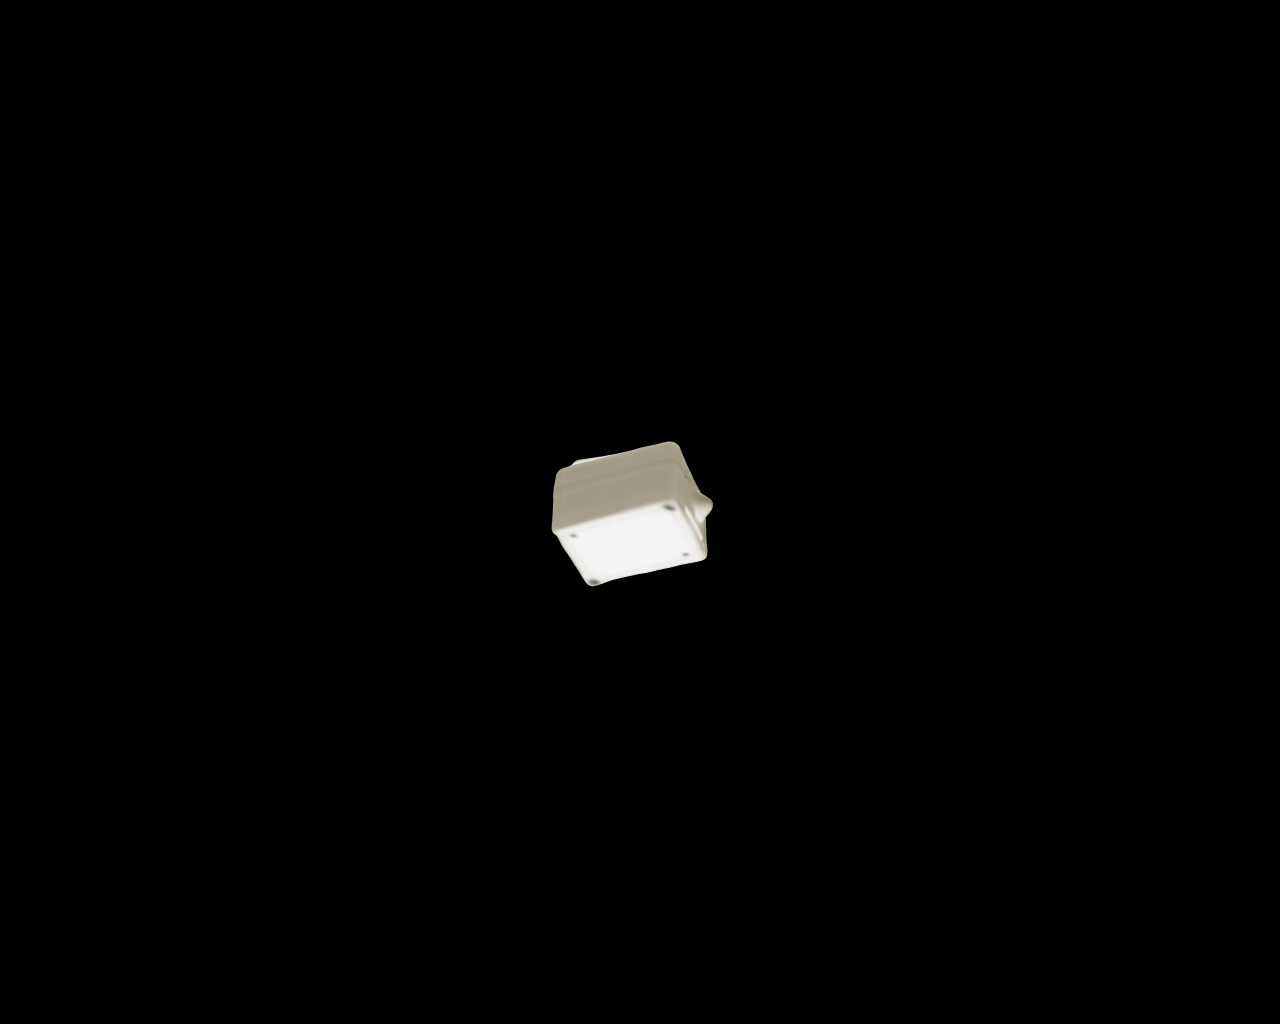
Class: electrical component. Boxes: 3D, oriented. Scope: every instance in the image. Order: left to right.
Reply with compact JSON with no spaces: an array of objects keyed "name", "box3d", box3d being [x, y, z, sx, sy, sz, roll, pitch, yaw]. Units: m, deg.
[{"name":"electrical component","box3d":[0.001,-0.003,0.650,0.096,0.061,0.061,-14,-43,15]}]
